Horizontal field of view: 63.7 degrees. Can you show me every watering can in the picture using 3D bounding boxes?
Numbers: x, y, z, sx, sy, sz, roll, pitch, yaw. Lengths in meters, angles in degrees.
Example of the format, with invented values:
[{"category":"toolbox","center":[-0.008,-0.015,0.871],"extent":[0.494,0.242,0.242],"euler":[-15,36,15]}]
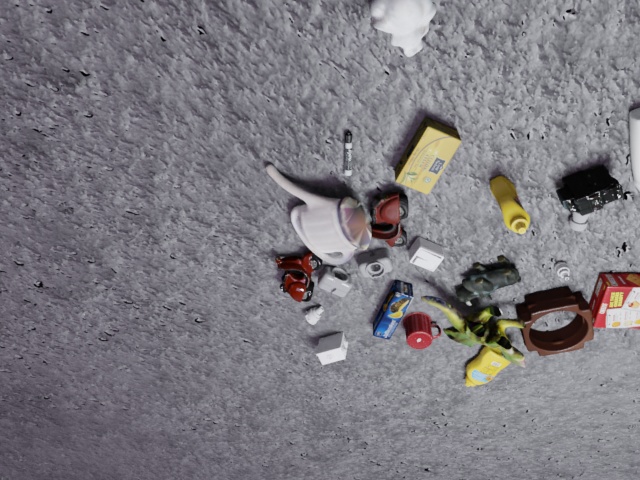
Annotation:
[{"category":"watering can","center":[0.004,-0.069,1.374],"extent":[0.223,0.106,0.342],"euler":[-8,124,38]}]

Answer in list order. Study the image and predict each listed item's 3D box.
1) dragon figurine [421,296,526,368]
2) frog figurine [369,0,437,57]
[{"category":"dragon figurine","center":[0.457,0.281,1.569],"extent":[0.410,0.125,0.238],"euler":[25,151,-1]},{"category":"frog figurine","center":[0.177,-0.468,1.092],"extent":[0.138,0.124,0.157],"euler":[-14,113,-9]}]
